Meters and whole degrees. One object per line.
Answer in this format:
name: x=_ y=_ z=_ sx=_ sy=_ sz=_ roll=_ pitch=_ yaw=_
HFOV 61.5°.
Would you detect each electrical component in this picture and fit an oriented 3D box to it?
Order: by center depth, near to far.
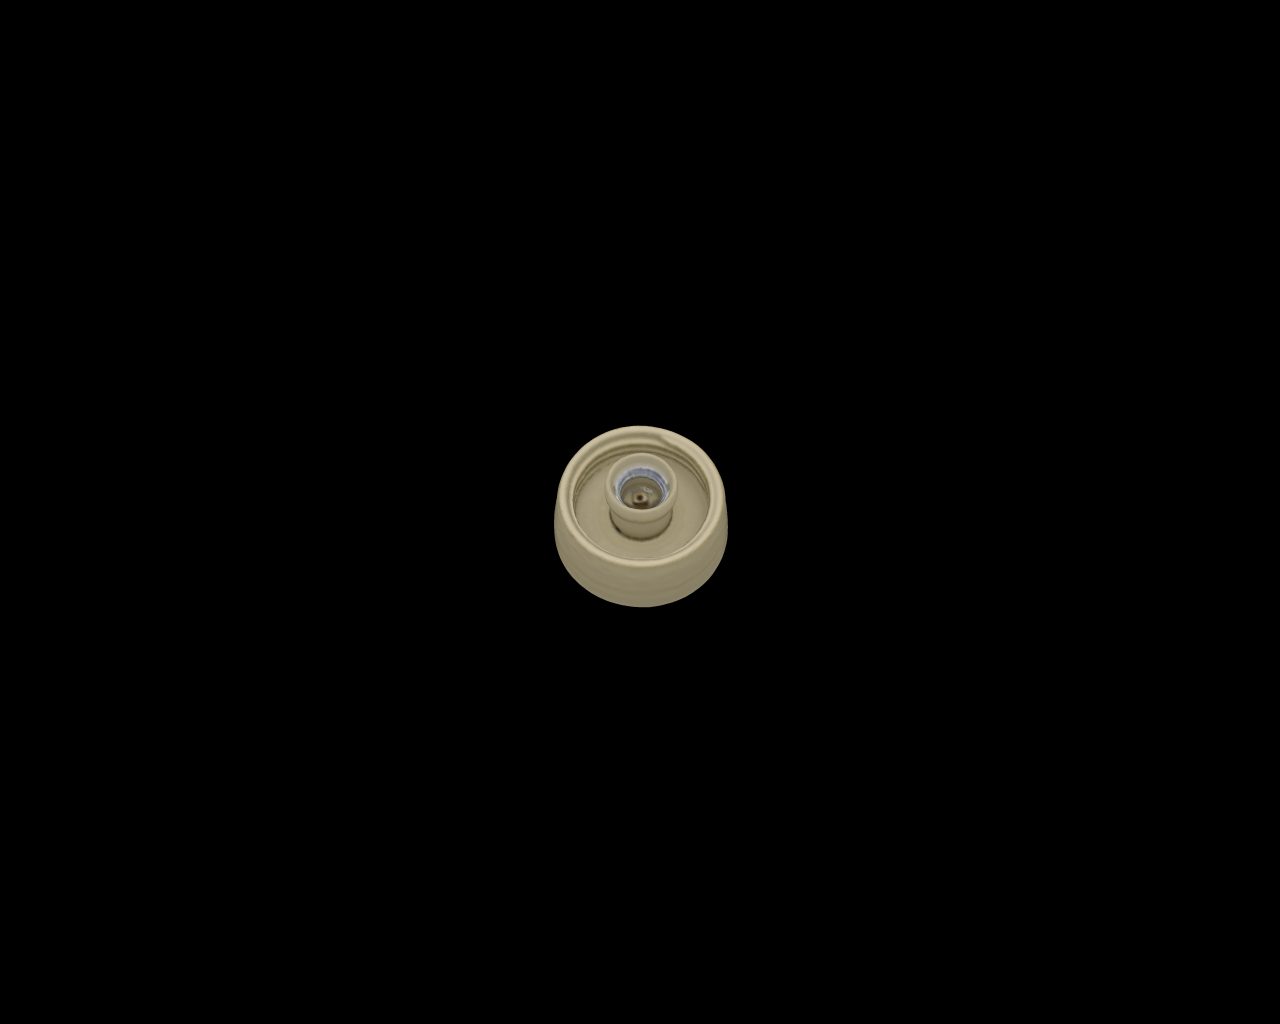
electrical component: x=0.001 y=-0.003 z=0.650 sx=0.108 sy=0.108 sz=0.060 roll=0 pitch=-30 yaw=0
